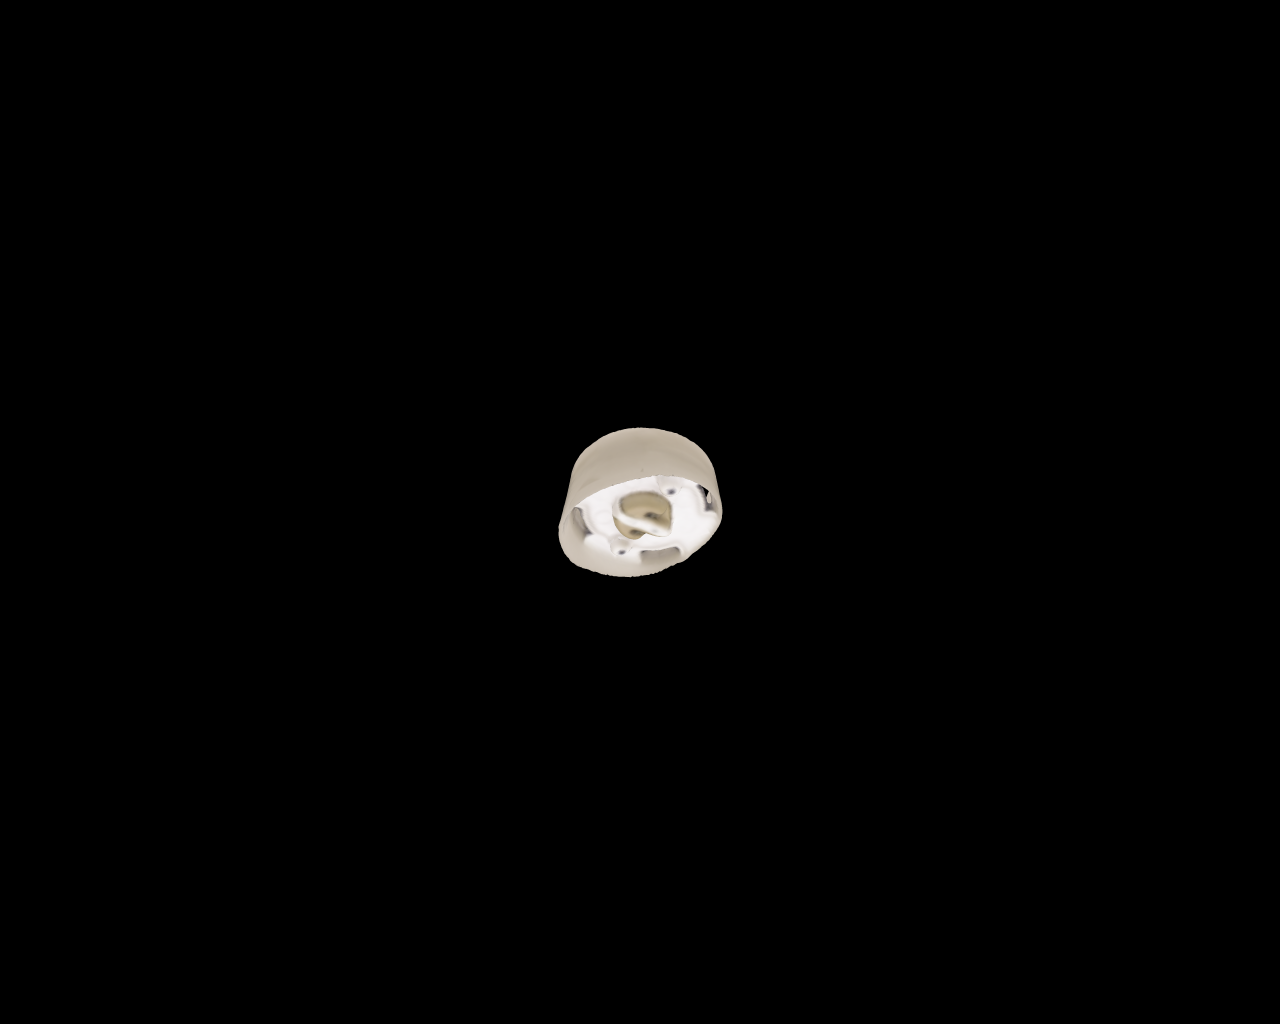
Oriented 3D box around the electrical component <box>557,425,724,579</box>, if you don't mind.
[{"bbox_3d":[0.001,-0.003,0.650,0.099,0.064,0.099,0,-44,0],"label":"electrical component"}]
